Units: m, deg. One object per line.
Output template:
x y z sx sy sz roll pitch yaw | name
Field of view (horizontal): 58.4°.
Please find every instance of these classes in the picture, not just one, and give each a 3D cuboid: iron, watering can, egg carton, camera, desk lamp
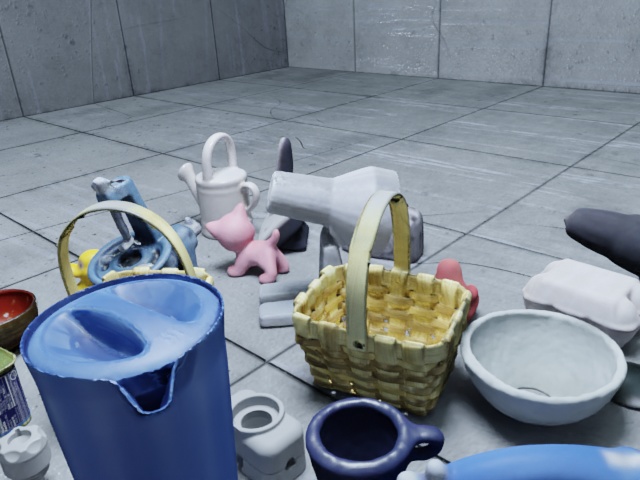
0.137 0.206 0.422 0.258 0.141 0.118 -2 24 2 | iron
-0.194 -0.107 1.091 0.172 0.194 0.101 0 25 7 | watering can
0.353 0.081 0.760 0.149 0.069 0.107 20 33 40 | egg carton
0.123 -0.038 1.014 0.142 0.101 0.137 11 28 28 | camera
0.007 0.003 0.799 0.203 0.214 0.118 -5 24 -5 | desk lamp

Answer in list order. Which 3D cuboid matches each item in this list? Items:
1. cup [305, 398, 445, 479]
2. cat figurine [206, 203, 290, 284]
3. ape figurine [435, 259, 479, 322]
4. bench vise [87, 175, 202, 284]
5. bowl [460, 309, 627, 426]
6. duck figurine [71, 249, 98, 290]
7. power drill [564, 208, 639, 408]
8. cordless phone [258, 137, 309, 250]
0.048 0.201 0.501 0.117 0.095 0.091 -3 24 0 | cup
-0.119 0.000 0.937 0.127 0.118 0.067 8 27 24 | cat figurine
0.178 0.068 0.783 0.077 0.092 0.076 5 26 18 | ape figurine
-0.264 -0.004 0.840 0.121 0.220 0.207 2 25 11 | bench vise
0.236 0.147 0.622 0.167 0.075 0.167 -2 24 1 | bowl
-0.335 0.055 0.879 0.104 0.086 0.077 -4 24 -2 | duck figurine
0.365 0.078 0.597 0.228 0.208 0.076 10 27 27 | power drill
-0.070 -0.083 1.032 0.094 0.185 0.147 -4 24 -1 | cordless phone
